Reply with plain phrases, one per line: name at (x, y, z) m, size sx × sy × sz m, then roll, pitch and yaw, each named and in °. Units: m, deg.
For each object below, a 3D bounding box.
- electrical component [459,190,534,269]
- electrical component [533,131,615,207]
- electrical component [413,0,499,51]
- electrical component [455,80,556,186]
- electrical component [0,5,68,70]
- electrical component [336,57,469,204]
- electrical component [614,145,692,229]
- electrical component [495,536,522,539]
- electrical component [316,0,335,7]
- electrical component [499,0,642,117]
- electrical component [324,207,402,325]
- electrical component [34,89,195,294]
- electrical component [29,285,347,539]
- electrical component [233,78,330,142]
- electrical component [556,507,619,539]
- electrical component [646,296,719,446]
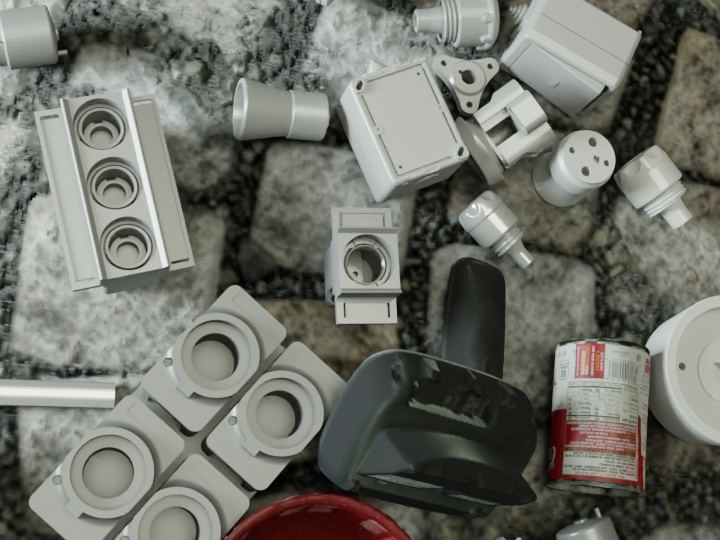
electrical component at (0.103, -0.027, 0.788) m, size 0.035 × 0.035 × 0.061 m, roll -43°, pitch 91°, yaw -18°
electrical component at (0.159, -0.076, 0.801) m, size 0.045 × 0.055 × 0.045 m, roll 3°, pitch 77°, yaw -13°
electrical component at (0.072, -0.190, 0.814) m, size 0.062 × 0.048 × 0.048 m, roll -4°, pitch 78°, yaw -7°
electrical component at (0.103, -0.098, 0.787) m, size 0.057 × 0.078 × 0.058 m, roll -35°, pitch 87°, yaw 3°
electrical component at (-0.242, -0.156, 0.733) m, size 0.078 × 0.040 × 0.040 m, roll -12°, pitch 80°, yaw -16°
electrical component at (0.026, -0.104, 0.773) m, size 0.062 × 0.061 × 0.096 m, roll -22°, pitch 83°, yaw -17°
electrical component at (0.228, -0.060, 0.820) m, size 0.043 × 0.043 × 0.062 m, roll -37°, pitch 88°, yaw -18°
electrical component at (0.094, 0.231, 0.716) m, size 0.056 × 0.050 × 0.089 m, roll 43°, pitch 72°, yaw -1°
electrical component at (-0.028, -0.237, 0.783) m, size 0.051 × 0.080 × 0.080 m, roll 23°, pitch 73°, yaw -2°
electrical component at (0.152, -0.167, 0.817) m, size 0.096 × 0.062 × 0.061 m, roll 29°, pitch 73°, yaw -6°
electrical component at (0.000, 0.000, 0.741) m, size 0.042 × 0.064 × 0.081 m, roll 1°, pitch 77°, yaw -12°
electrical component at (-0.163, -0.049, 0.714) m, size 0.079 × 0.063 × 0.121 m, roll -12°, pitch 80°, yaw -16°
electrical component at (-0.107, 0.112, 0.691) m, size 0.105 × 0.060 × 0.186 m, roll 42°, pitch 72°, yaw -1°
electrical component at (-0.055, -0.111, 0.767) m, size 0.065 × 0.044 × 0.044 m, roll 3°, pitch 76°, yaw -18°
electrical component at (0.166, 0.207, 0.745) m, size 0.040 × 0.040 × 0.078 m, roll -18°, pitch 82°, yaw -17°
electrical component at (0.258, 0.077, 0.786) m, size 0.108 × 0.060 × 0.108 m, roll 3°, pitch 77°, yaw -13°
